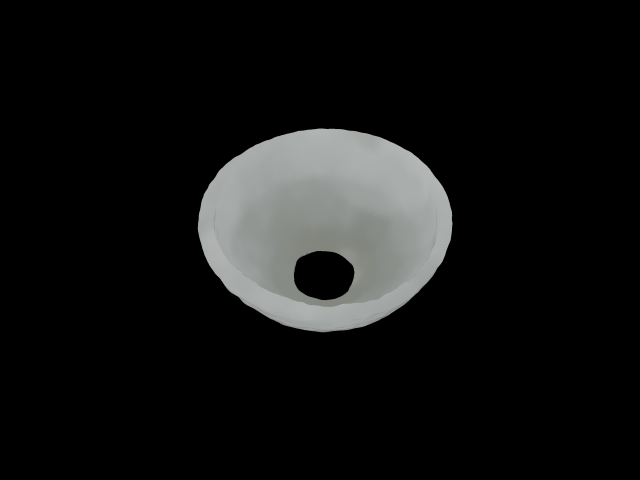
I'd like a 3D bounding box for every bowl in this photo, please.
[{"bbox_3d":[0.004,0.001,0.400,0.167,0.075,0.167,0,50,0],"label":"bowl"}]
